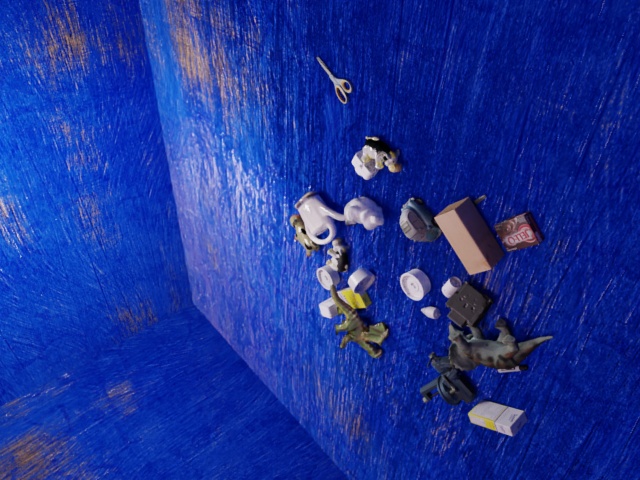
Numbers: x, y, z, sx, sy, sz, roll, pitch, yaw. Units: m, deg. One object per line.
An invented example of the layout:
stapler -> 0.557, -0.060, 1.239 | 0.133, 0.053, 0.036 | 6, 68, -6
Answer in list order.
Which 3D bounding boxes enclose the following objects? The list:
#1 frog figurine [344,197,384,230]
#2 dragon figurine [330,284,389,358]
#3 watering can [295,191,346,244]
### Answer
frog figurine -> 0.165, -0.098, 1.869 | 0.137, 0.123, 0.159 | 5, 0, -15
dragon figurine -> 0.184, 0.365, 2.228 | 0.242, 0.402, 0.125 | 1, 35, 25
watering can -> 0.006, -0.107, 2.132 | 0.105, 0.225, 0.342 | -27, -8, -30
